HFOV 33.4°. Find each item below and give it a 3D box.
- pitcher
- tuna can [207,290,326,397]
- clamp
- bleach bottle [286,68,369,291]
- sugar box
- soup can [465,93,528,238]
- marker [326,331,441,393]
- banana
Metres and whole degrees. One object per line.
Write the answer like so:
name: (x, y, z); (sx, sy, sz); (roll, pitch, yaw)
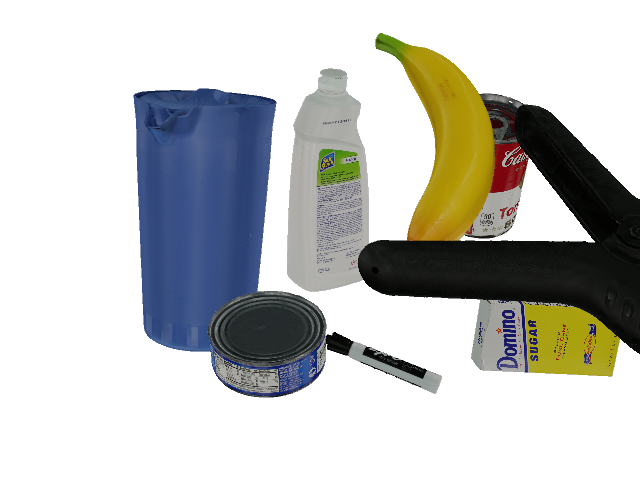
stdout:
pitcher: (-0.108, -0.025, 1.033); (0.149, 0.243, 0.145); (-2, 15, -19)
tuna can: (-0.038, 0.075, 0.778); (0.086, 0.034, 0.086); (-1, 33, 1)
clamp: (0.133, 0.013, 0.487); (0.210, 0.036, 0.164); (31, 49, 31)
bleach bottle: (0.015, -0.070, 1.203); (0.102, 0.251, 0.068); (-14, 31, -31)
sugar box: (0.283, 0.118, 1.333); (0.176, 0.093, 0.048); (2, 18, -10)
soup can: (0.136, -0.060, 0.884); (0.068, 0.102, 0.068); (2, 40, -2)
marker: (0.060, 0.119, 1.046); (0.121, 0.020, 0.020); (21, 5, 14)
banana: (0.078, -0.062, 0.680); (0.069, 0.198, 0.037); (-2, -43, -4)
